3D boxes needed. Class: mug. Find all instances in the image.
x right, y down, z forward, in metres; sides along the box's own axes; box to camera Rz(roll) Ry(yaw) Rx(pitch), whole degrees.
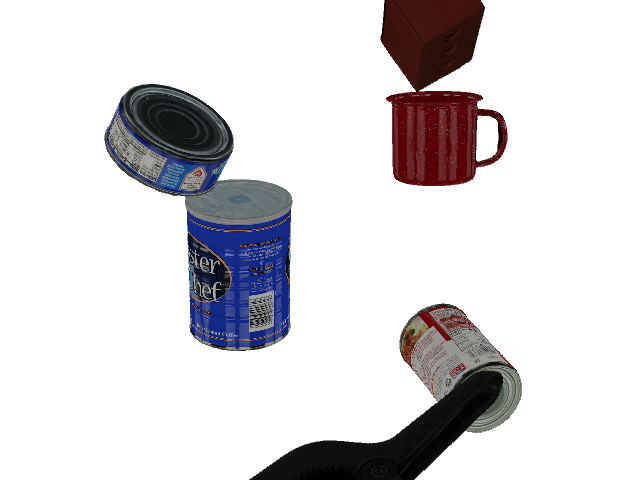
[{"bbox_3d":[0.123,-0.099,1.037,0.117,0.081,0.093,1,15,11],"label":"mug"}]

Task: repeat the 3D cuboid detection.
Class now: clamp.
[{"bbox_3d":[0.040,0.144,0.641,0.210,0.036,0.164,-7,30,0],"label":"clamp"}]

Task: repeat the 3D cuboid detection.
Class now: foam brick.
[{"bbox_3d":[0.079,-0.155,0.767,0.053,0.051,0.078,-30,-16,-8],"label":"foam brick"}]

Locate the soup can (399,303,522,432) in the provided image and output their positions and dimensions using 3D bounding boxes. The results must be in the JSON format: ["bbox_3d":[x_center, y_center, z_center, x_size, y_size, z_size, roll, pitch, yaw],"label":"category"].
[{"bbox_3d":[0.118,0.106,0.903,0.068,0.068,0.102,0,25,-21],"label":"soup can"}]

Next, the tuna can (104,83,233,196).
[{"bbox_3d":[-0.104,-0.071,0.745,0.086,0.034,0.086,22,34,-16],"label":"tuna can"}]

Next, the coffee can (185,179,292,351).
[{"bbox_3d":[-0.079,0.023,1.048,0.103,0.140,0.103,1,24,-1],"label":"coffee can"}]
